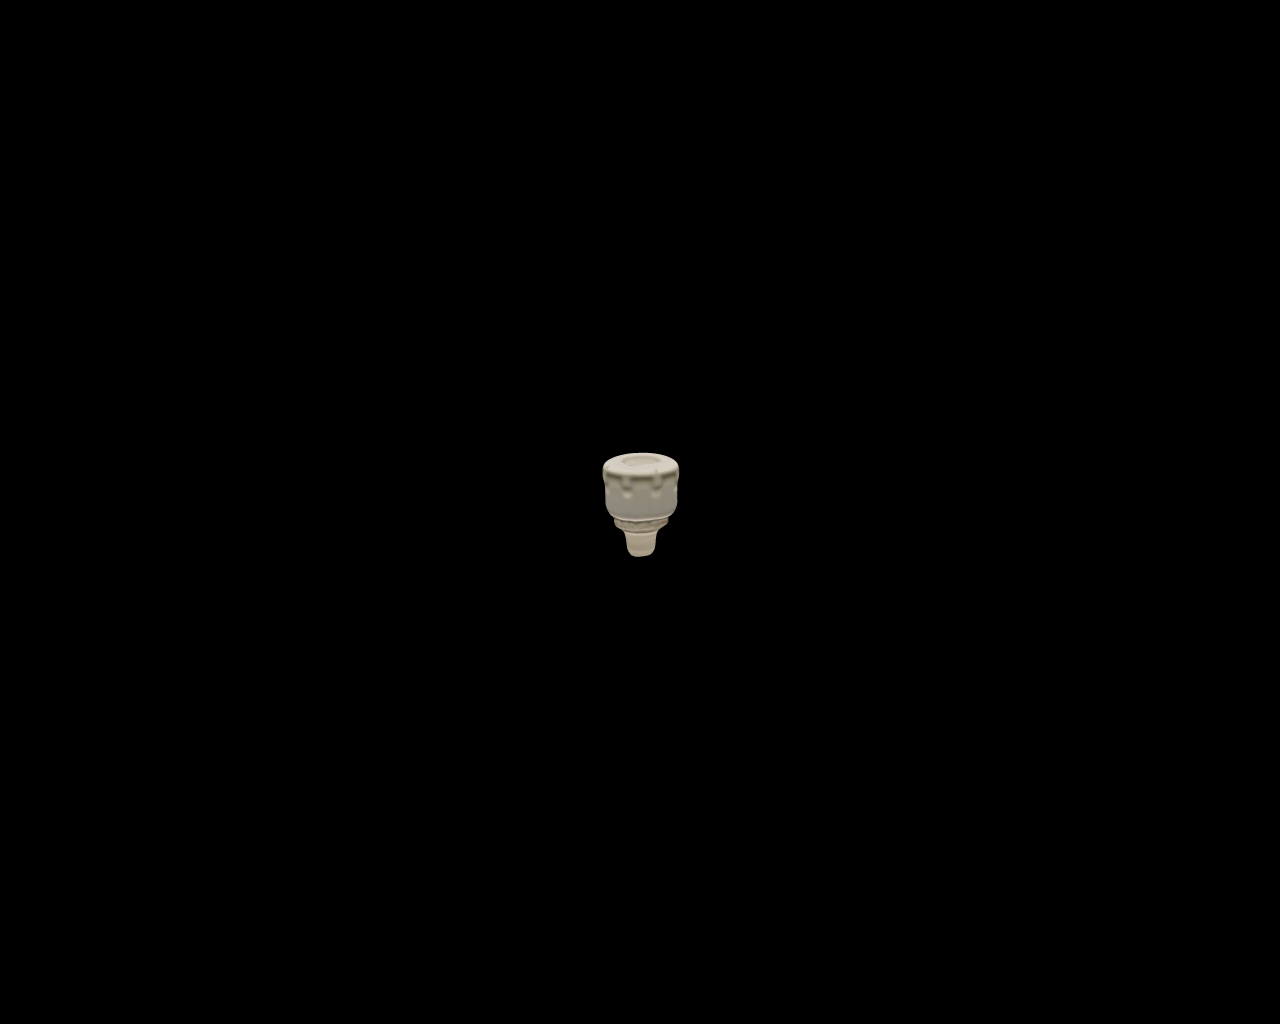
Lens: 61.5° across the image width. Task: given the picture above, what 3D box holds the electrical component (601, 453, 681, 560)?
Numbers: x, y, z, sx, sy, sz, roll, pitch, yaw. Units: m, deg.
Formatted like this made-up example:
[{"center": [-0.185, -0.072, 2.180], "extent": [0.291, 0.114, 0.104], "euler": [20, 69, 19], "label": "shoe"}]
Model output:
[{"center": [0.001, -0.003, 0.650], "extent": [0.048, 0.062, 0.048], "euler": [0, 16, 0], "label": "electrical component"}]
